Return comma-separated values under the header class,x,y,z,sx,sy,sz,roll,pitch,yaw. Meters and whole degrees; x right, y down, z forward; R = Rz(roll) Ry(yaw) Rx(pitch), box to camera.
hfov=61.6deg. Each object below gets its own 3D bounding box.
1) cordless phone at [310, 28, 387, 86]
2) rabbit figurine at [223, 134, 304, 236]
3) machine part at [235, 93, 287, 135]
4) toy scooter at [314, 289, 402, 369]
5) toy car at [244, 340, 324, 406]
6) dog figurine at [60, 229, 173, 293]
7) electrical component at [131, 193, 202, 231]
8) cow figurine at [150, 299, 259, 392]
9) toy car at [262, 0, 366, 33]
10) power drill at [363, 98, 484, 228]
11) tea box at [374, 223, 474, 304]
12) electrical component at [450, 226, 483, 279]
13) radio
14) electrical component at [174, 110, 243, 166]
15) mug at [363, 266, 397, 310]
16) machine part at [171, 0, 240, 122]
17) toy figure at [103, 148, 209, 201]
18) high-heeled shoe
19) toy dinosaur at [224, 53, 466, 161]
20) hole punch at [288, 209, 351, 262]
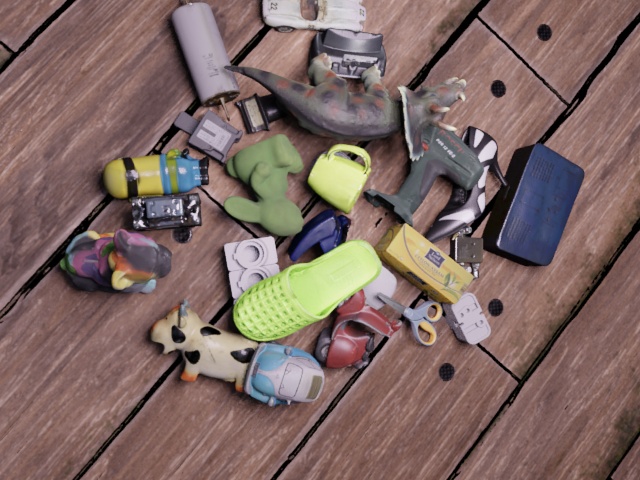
class,x,y,z,sx,sy,sz,roll,pitch,yaw
cordless phone,0.051,-0.302,1.032,0.147,0.089,0.184,3,99,-12
rabbit figurine,-0.095,-0.083,0.963,0.159,0.121,0.170,-18,86,-2
machine part,-0.083,-0.252,1.017,0.139,0.039,0.084,-23,84,-8
toy scooter,0.070,0.168,0.977,0.135,0.075,0.183,18,115,5
toy car,-0.048,0.247,0.951,0.161,0.103,0.109,28,80,-44
dog figurine,-0.335,0.033,0.870,0.192,0.219,0.108,5,84,-11
electrical component,-0.262,-0.047,0.928,0.115,0.134,0.058,-7,90,-13
cow figurine,-0.205,0.184,0.956,0.195,0.085,0.127,16,92,-7
toy car,-0.010,-0.435,1.025,0.202,0.056,0.073,-1,88,-10
power drill,0.176,-0.141,1.029,0.232,0.086,0.207,40,81,18
tea box,0.194,0.046,1.027,0.169,0.098,0.068,38,82,-5
electrical component,0.291,0.023,1.071,0.078,0.045,0.102,8,87,-9
radio,0.431,-0.066,1.088,0.131,0.073,0.229,24,86,-10
electrical component,-0.209,-0.198,0.986,0.119,0.048,0.075,35,82,-9
mug,0.082,0.061,1.006,0.107,0.081,0.109,39,49,-25
machine part,-0.207,-0.333,0.975,0.079,0.079,0.243,-19,91,-10
toy figure,-0.287,-0.117,0.948,0.180,0.089,0.082,-4,83,-8
high-heeled shoe,0.266,-0.110,1.055,0.249,0.086,0.145,-38,94,-15
toy dinosaur,0.044,-0.224,0.920,0.405,0.192,0.131,-1,126,-13
hole punch,-0.002,-0.003,0.980,0.092,0.142,0.115,19,96,-5
